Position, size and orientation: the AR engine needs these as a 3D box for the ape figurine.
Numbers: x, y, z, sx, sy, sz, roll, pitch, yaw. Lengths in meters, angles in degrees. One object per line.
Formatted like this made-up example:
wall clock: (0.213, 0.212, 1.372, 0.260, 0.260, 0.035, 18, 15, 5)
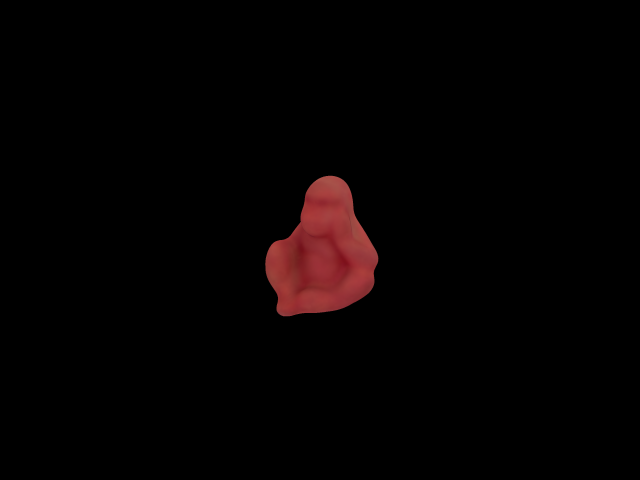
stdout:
ape figurine: (0.004, 0.001, 0.400, 0.077, 0.092, 0.076, 6, 13, 27)
